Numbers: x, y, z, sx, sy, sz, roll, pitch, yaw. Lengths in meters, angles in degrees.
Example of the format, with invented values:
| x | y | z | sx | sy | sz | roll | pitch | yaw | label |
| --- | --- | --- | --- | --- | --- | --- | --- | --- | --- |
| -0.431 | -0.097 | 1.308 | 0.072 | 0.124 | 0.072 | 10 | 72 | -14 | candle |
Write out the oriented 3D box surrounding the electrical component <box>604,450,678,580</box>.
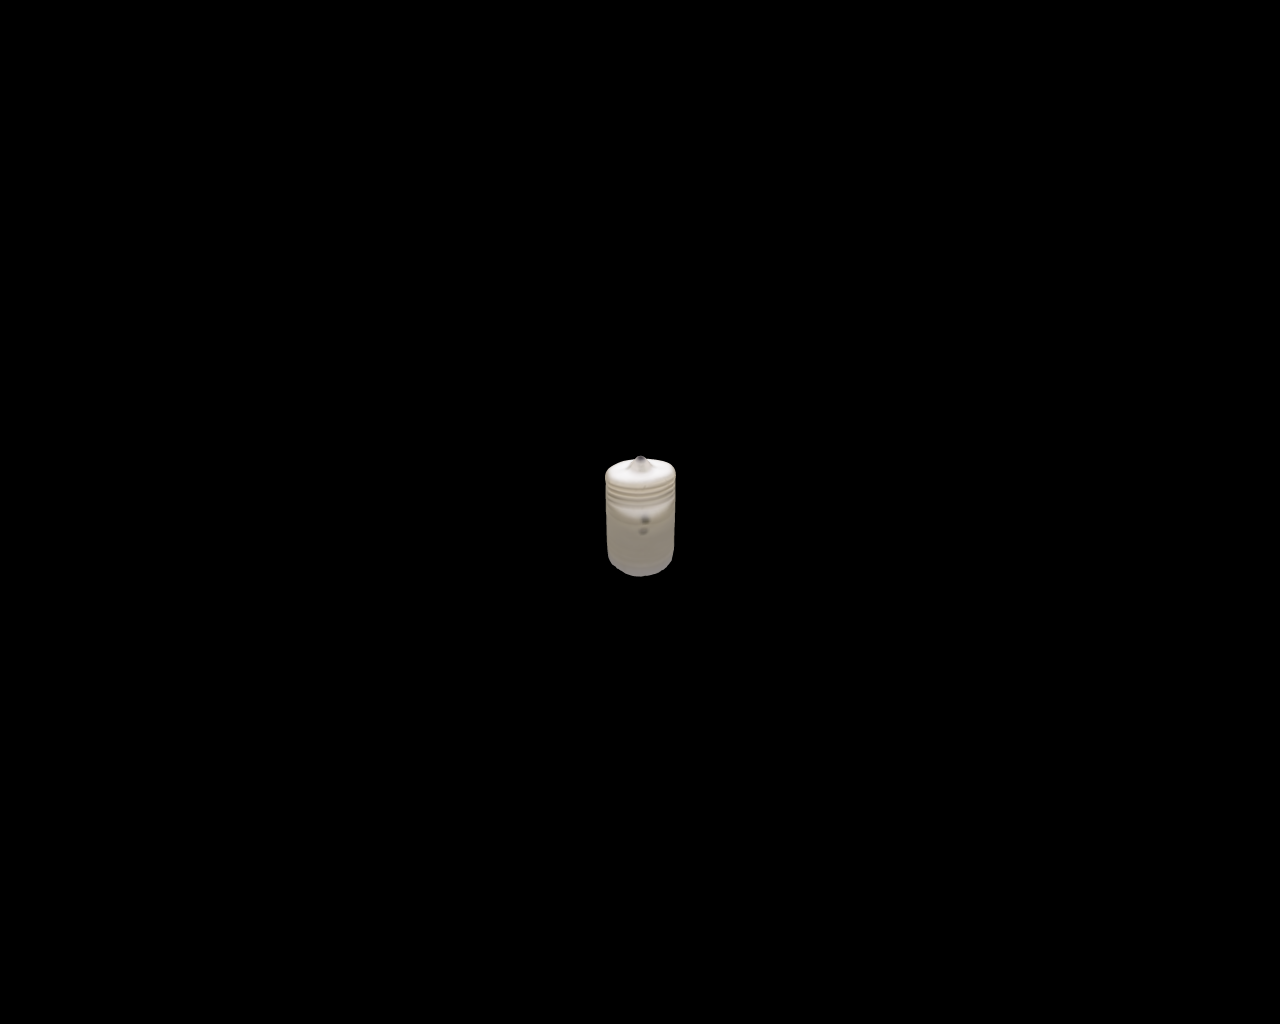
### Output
| x | y | z | sx | sy | sz | roll | pitch | yaw | label |
| --- | --- | --- | --- | --- | --- | --- | --- | --- | --- |
| 0.001 | -0.003 | 0.650 | 0.043 | 0.080 | 0.043 | 0 | 40 | 0 | electrical component |
